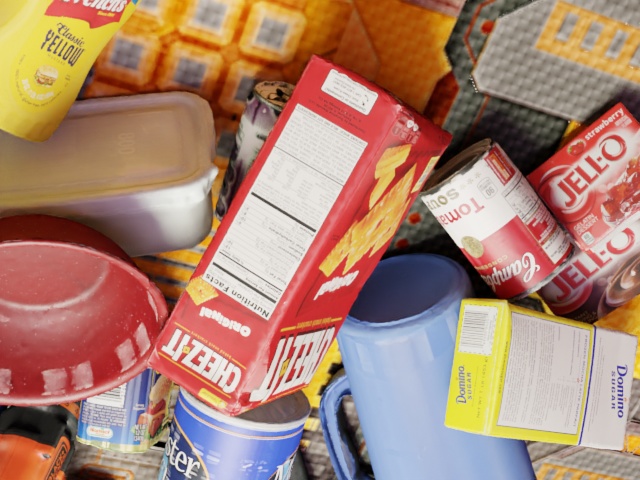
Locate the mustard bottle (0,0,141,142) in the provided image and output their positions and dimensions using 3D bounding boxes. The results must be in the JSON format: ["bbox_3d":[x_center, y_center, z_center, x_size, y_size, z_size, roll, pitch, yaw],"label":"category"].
[{"bbox_3d":[-0.150,-0.155,0.643,0.191,0.058,0.096,-55,152,4],"label":"mustard bottle"}]

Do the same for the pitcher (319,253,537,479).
[{"bbox_3d":[0.081,0.136,0.846,0.149,0.145,0.243,-25,119,-10],"label":"pitcher"}]

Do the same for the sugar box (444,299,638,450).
[{"bbox_3d":[0.167,0.102,0.786,0.175,0.048,0.093,17,81,-45],"label":"sugar box"}]

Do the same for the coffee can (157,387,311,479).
[{"bbox_3d":[-0.074,0.180,0.834,0.102,0.103,0.140,11,106,-16],"label":"coffee can"}]

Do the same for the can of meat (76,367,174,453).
[{"bbox_3d":[-0.138,0.103,0.775,0.057,0.102,0.084,8,90,4],"label":"can of meat"}]

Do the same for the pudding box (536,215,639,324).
[{"bbox_3d":[0.217,0.011,0.837,0.113,0.039,0.090,-36,120,13],"label":"pudding box"}]

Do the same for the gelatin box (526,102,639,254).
[{"bbox_3d":[0.208,-0.044,0.783,0.089,0.073,0.030,-39,160,12],"label":"gelatin box"}]

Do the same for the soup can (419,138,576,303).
[{"bbox_3d":[0.127,-0.014,0.772,0.068,0.068,0.102,-37,98,12],"label":"soup can"}]

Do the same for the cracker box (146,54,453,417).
[{"bbox_3d":[-0.005,0.001,0.691,0.072,0.164,0.214,31,97,15],"label":"cracker box"}]

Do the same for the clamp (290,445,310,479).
[{"bbox_3d":[-0.016,0.249,0.940,0.209,0.036,0.165,31,111,-21],"label":"clamp"}]

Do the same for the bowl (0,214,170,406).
[{"bbox_3d":[-0.173,0.035,0.649,0.162,0.055,0.162,-6,140,-6],"label":"bowl"}]

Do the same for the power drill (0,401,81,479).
[{"bbox_3d":[-0.200,0.179,0.813,0.057,0.184,0.188,11,140,12],"label":"power drill"}]
